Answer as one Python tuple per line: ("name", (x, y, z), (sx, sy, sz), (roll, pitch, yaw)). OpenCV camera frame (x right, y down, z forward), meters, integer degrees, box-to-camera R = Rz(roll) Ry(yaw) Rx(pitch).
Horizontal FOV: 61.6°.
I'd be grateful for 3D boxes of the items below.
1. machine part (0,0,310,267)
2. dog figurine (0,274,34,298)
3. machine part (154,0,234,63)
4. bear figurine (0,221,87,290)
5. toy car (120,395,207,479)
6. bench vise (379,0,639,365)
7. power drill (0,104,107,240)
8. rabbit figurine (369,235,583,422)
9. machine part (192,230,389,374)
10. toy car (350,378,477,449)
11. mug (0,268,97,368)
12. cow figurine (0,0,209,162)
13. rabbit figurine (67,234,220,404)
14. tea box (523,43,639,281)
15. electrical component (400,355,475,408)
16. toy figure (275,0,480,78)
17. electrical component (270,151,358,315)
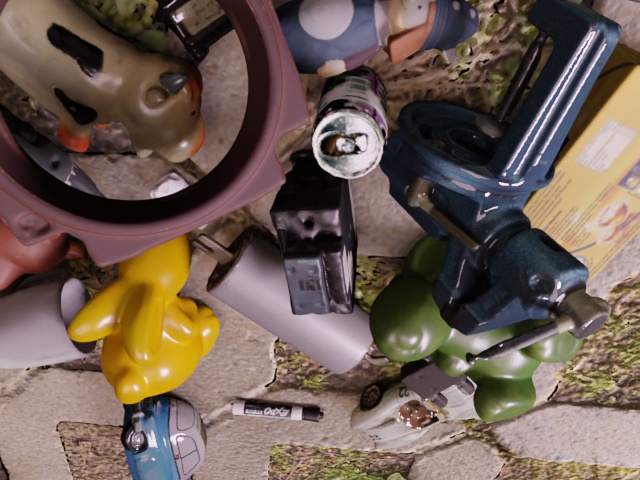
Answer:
("machine part", (-0.122, -0.100, 0.338), (0.201, 0.087, 0.201), (-25, 110, -10))
("dog figurine", (-0.411, 0.115, 0.593), (0.191, 0.172, 0.121), (-14, 134, 25))
("machine part", (-0.105, -0.206, 0.382), (0.084, 0.039, 0.138), (-38, 110, 3))
("bear figurine", (-0.353, 0.010, 0.535), (0.196, 0.132, 0.120), (18, 158, -1))
("toy car", (-0.205, 0.268, 0.723), (0.103, 0.109, 0.161), (-7, 116, -14))
("bench vise", (0.131, -0.055, 0.368), (0.129, 0.224, 0.240), (1, 129, -23))
("power drill", (-0.302, -0.018, 0.437), (0.207, 0.086, 0.231), (-32, 131, 3))
("rabbit figurine", (0.120, 0.065, 0.488), (0.170, 0.159, 0.121), (12, 127, -25))
("machine part", (-0.028, 0.066, 0.557), (0.243, 0.079, 0.079), (35, 123, -19))
("toy car", (0.127, 0.190, 0.638), (0.202, 0.056, 0.073), (-33, 115, 27))
("mug", (-0.296, 0.079, 0.547), (0.107, 0.110, 0.080), (-15, 146, -4))
("cow figurine", (-0.175, -0.135, 0.430), (0.195, 0.085, 0.127), (38, 128, -17))
("rabbit figurine", (-0.180, 0.066, 0.549), (0.122, 0.162, 0.173), (18, 109, 9))
("tea box", (0.225, -0.058, 0.436), (0.098, 0.068, 0.169), (23, 127, -8))
("electrical component", (0.117, 0.140, 0.564), (0.063, 0.021, 0.094), (-36, 114, 26))
("toy figure", (0.038, -0.155, 0.394), (0.155, 0.058, 0.064), (-4, 107, 13))
("electrical component", (-0.001, -0.001, 0.468), (0.058, 0.134, 0.114), (-4, 123, 11))
